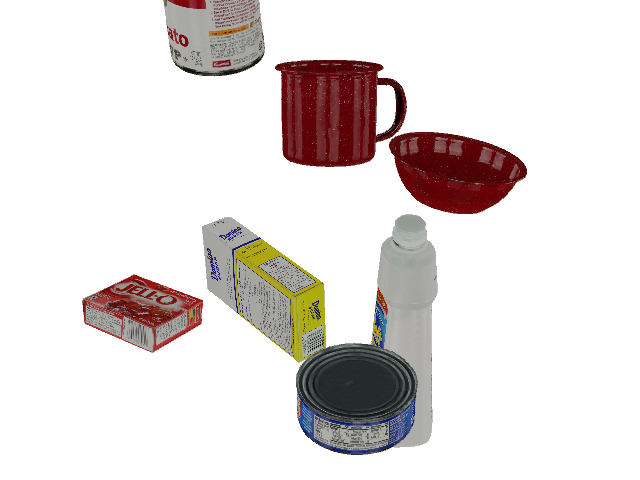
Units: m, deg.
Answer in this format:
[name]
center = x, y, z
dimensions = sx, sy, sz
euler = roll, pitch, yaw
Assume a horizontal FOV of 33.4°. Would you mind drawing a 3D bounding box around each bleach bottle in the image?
[bleach bottle]
center = 0.080, 0.081, 1.033
dimensions = 0.068, 0.251, 0.102
euler = -2, 36, -3

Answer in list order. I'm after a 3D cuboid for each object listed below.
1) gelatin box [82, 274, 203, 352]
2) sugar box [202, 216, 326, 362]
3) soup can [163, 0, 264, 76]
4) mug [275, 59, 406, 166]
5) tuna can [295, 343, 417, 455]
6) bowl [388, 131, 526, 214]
[gelatin box]
center = -0.168, 0.067, 1.009
dimensions = 0.089, 0.030, 0.073
euler = 19, 27, 28
[sugar box]
center = -0.064, 0.051, 1.182
dimensions = 0.048, 0.093, 0.176
euler = -23, 40, -29
[soup can]
center = -0.073, -0.171, 0.718
dimensions = 0.068, 0.102, 0.068
euler = -2, 38, 1
[mug]
center = 0.019, -0.111, 0.925
dimensions = 0.117, 0.081, 0.093
euler = -5, 16, -18
[tuna can]
center = 0.025, 0.112, 0.755
dimensions = 0.086, 0.034, 0.086
euler = 0, 31, 0
[bowl]
center = 0.154, -0.074, 1.239
dimensions = 0.162, 0.055, 0.162
euler = 8, 25, -4
